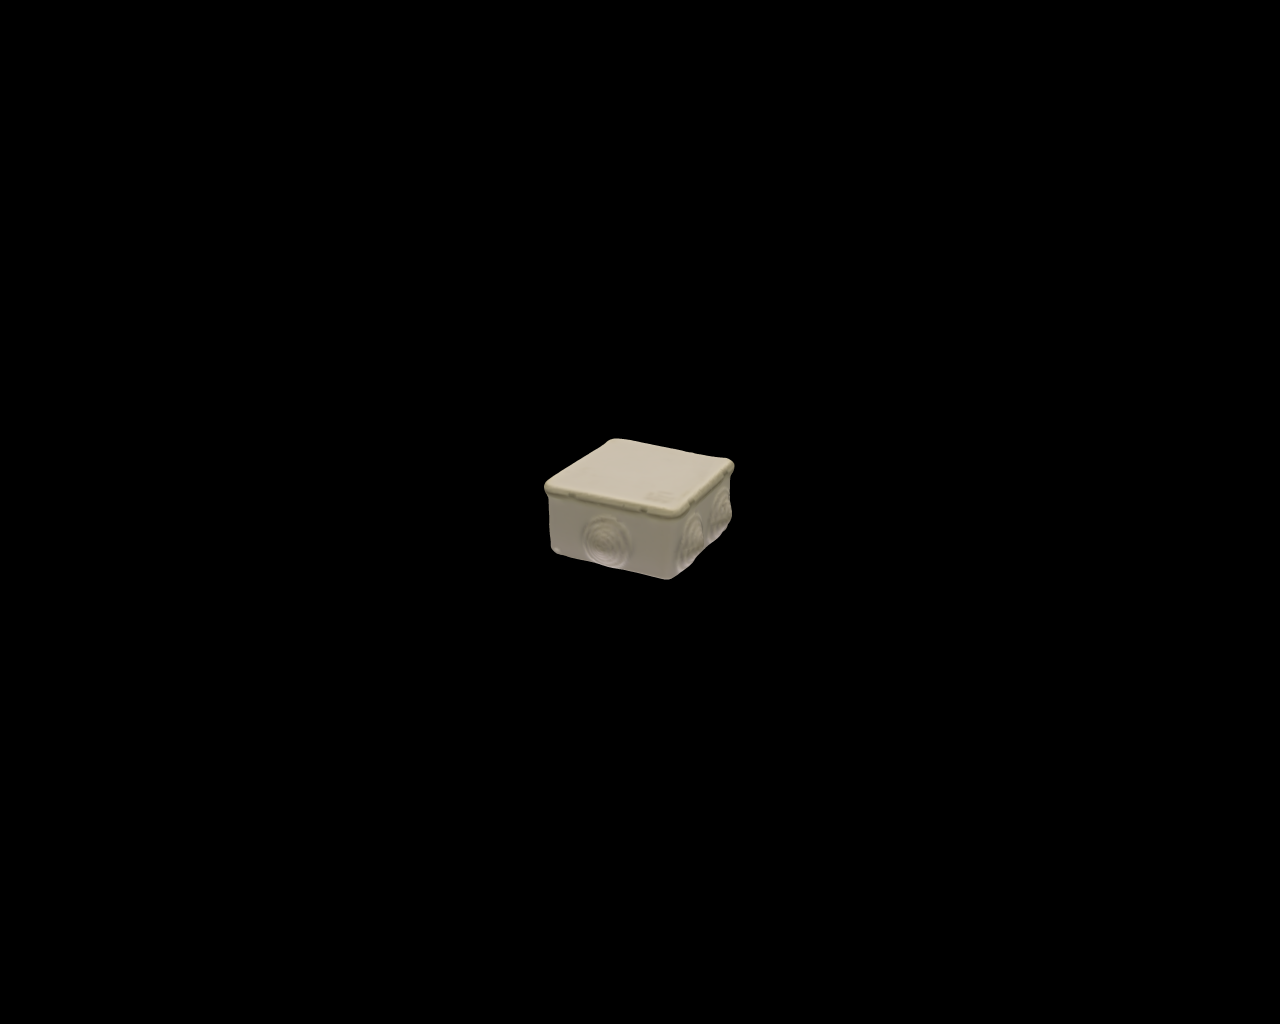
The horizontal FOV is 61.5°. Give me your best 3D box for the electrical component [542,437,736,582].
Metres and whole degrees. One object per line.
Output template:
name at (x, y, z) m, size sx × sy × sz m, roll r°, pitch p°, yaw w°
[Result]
electrical component at (0.001, -0.003, 0.650) m, size 0.100 × 0.048 × 0.100 m, roll 12°, pitch 27°, yaw 25°
